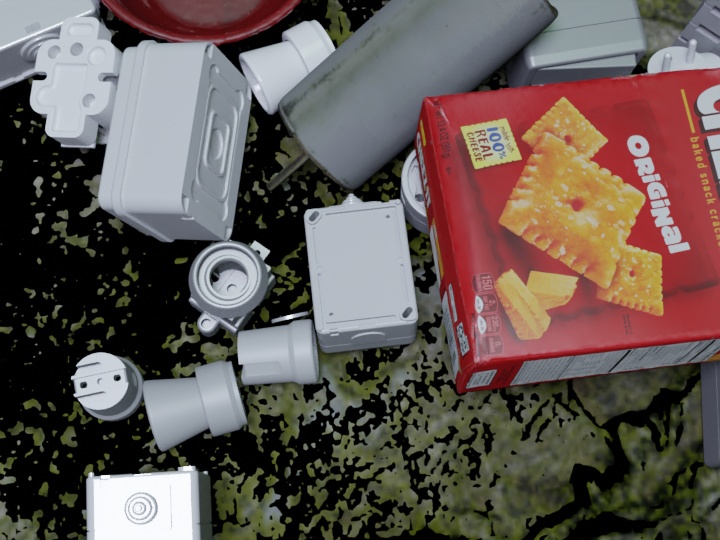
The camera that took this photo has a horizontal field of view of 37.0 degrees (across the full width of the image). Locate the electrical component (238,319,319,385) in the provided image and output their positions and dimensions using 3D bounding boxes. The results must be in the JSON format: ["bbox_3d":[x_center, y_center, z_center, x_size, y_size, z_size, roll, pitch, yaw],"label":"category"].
[{"bbox_3d":[-0.051,0.053,0.672,0.046,0.040,0.040,-6,77,2],"label":"electrical component"}]

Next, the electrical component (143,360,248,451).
[{"bbox_3d":[-0.101,0.082,0.660,0.055,0.045,0.045,-15,78,-6],"label":"electrical component"}]

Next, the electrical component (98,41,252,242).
[{"bbox_3d":[-0.115,-0.079,0.676,0.057,0.078,0.113,2,76,18],"label":"electrical component"}]

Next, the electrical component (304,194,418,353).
[{"bbox_3d":[0.000,0.000,0.679,0.062,0.061,0.096,-7,70,-1],"label":"electrical component"}]

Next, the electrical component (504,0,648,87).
[{"bbox_3d":[0.134,-0.148,0.714,0.096,0.061,0.061,-10,78,-5],"label":"electrical component"}]

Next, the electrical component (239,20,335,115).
[{"bbox_3d":[-0.046,-0.135,0.712,0.055,0.045,0.045,-29,80,-9],"label":"electrical component"}]

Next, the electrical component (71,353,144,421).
[{"bbox_3d":[-0.155,0.071,0.660,0.040,0.046,0.040,1,77,-2],"label":"electrical component"}]

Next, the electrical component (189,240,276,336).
[{"bbox_3d":[-0.081,0.009,0.672,0.048,0.055,0.066,34,78,5],"label":"electrical component"}]

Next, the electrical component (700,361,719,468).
[{"bbox_3d":[0.252,0.088,0.666,0.062,0.061,0.096,2,77,-2],"label":"electrical component"}]

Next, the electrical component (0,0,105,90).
[{"bbox_3d":[-0.226,-0.180,0.712,0.100,0.048,0.099,-25,80,-10],"label":"electrical component"}]

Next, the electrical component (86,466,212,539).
[{"bbox_3d":[-0.120,0.147,0.618,0.062,0.096,0.061,-3,77,-3],"label":"electrical component"}]

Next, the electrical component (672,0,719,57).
[{"bbox_3d":[0.254,-0.166,0.709,0.056,0.089,0.050,35,78,5],"label":"electrical component"}]

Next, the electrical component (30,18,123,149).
[{"bbox_3d":[-0.171,-0.114,0.690,0.058,0.057,0.078,3,80,14],"label":"electrical component"}]

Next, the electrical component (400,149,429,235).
[{"bbox_3d":[0.053,-0.051,0.696,0.055,0.047,0.055,1,77,-2],"label":"electrical component"}]

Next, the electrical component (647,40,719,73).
[{"bbox_3d":[0.205,-0.118,0.702,0.077,0.079,0.043,-27,58,-8],"label":"electrical component"}]
